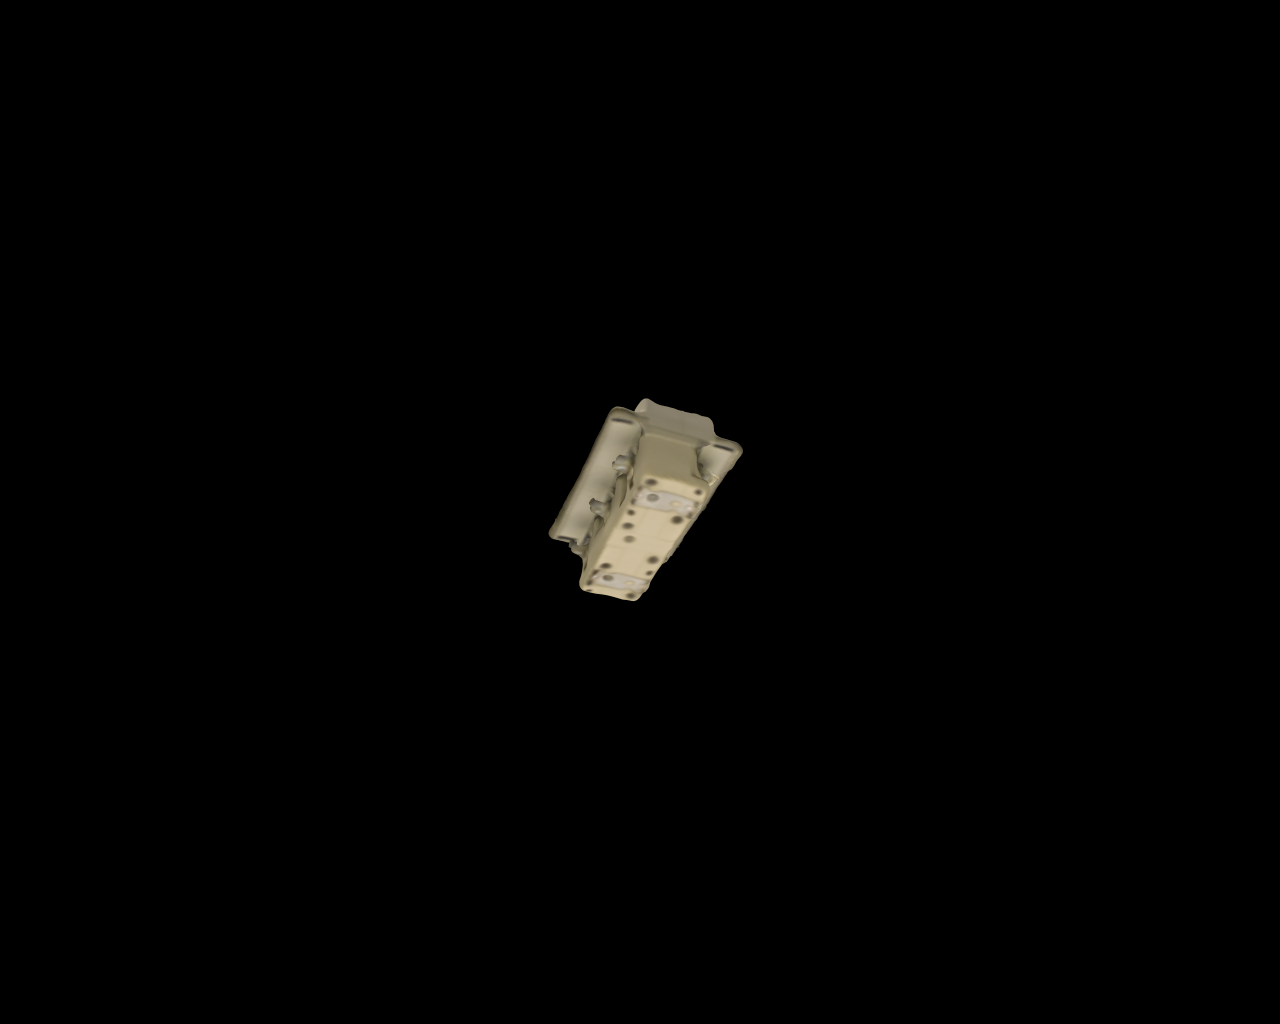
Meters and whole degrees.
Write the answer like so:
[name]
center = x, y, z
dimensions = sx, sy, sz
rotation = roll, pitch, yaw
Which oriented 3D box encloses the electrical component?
[electrical component]
center = 0.001, -0.003, 0.650
dimensions = 0.079, 0.063, 0.121
rotation = 14, -42, -16
